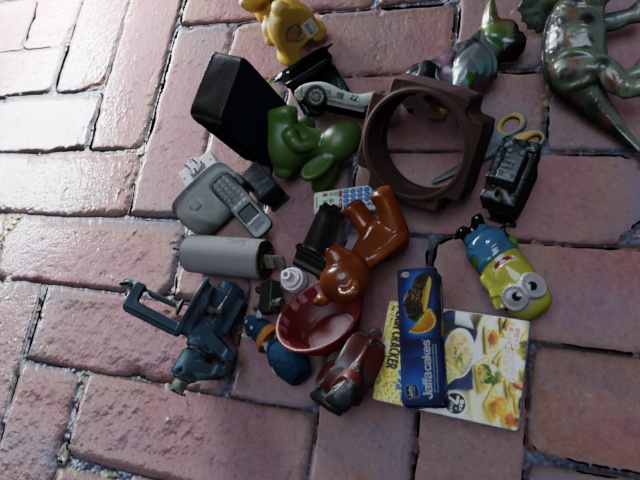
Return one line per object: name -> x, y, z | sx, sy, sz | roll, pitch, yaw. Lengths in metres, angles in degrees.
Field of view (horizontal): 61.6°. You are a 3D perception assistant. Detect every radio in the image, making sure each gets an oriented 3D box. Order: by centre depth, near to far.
radio -> -0.140, -0.237, 1.017 | 0.073, 0.229, 0.131 | 19, 84, 26

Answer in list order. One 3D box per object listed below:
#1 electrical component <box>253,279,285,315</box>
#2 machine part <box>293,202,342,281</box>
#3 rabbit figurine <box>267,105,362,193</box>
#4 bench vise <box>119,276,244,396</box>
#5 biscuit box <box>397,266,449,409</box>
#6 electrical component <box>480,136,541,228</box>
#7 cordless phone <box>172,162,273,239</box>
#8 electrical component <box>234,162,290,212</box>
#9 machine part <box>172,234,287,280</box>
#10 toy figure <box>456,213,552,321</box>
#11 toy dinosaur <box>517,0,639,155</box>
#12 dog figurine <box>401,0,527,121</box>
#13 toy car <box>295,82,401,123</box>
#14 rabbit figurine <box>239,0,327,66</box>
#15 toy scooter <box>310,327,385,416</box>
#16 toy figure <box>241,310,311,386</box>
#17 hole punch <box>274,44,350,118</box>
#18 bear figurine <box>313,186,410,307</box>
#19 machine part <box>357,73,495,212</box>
electrical component -> -0.091, 0.102, 0.972 | 0.094, 0.021, 0.063 | -20, 61, 52
machine part -> -0.002, -0.003, 0.974 | 0.084, 0.039, 0.138 | 32, 107, 31
rabbit figurine -> -0.009, -0.175, 1.004 | 0.170, 0.121, 0.159 | 0, 74, 23
bench vise -> -0.254, 0.148, 0.962 | 0.240, 0.129, 0.223 | 29, 74, -6
biscuit box -> 0.152, 0.143, 0.793 | 0.063, 0.059, 0.202 | -6, 69, 19
electrical component -> 0.304, -0.095, 0.855 | 0.058, 0.134, 0.115 | 20, 82, 26
cordless phone -> -0.185, -0.047, 1.050 | 0.146, 0.088, 0.184 | -44, 67, 1
electrical component -> -0.115, -0.108, 1.023 | 0.048, 0.119, 0.075 | -42, 61, 3
machine part -> -0.177, 0.031, 1.020 | 0.243, 0.079, 0.079 | 4, 74, 23
toy figure -> 0.291, 0.042, 0.843 | 0.082, 0.089, 0.180 | -52, 49, 28
toy dinosaur -> 0.438, -0.316, 0.898 | 0.192, 0.131, 0.404 | -5, 74, 32
dog figurine -> 0.259, -0.327, 0.971 | 0.192, 0.108, 0.219 | 17, 74, 27
toy car -> 0.051, -0.256, 1.009 | 0.202, 0.073, 0.056 | 12, 90, 1
rabbit figurine -> -0.096, -0.471, 1.139 | 0.122, 0.162, 0.173 | -47, 45, 14
toy scooter -> 0.048, 0.201, 0.835 | 0.075, 0.184, 0.135 | 31, 70, 3
toy figure -> -0.080, 0.187, 0.941 | 0.064, 0.057, 0.155 | -40, 58, -13
hole punch -> -0.011, -0.321, 1.087 | 0.142, 0.092, 0.116 | -32, 33, 10
bear figurine -> 0.056, 0.015, 0.882 | 0.196, 0.120, 0.132 | -34, 96, -33
machine part -> 0.171, -0.163, 0.899 | 0.202, 0.087, 0.200 | 24, 118, 24
